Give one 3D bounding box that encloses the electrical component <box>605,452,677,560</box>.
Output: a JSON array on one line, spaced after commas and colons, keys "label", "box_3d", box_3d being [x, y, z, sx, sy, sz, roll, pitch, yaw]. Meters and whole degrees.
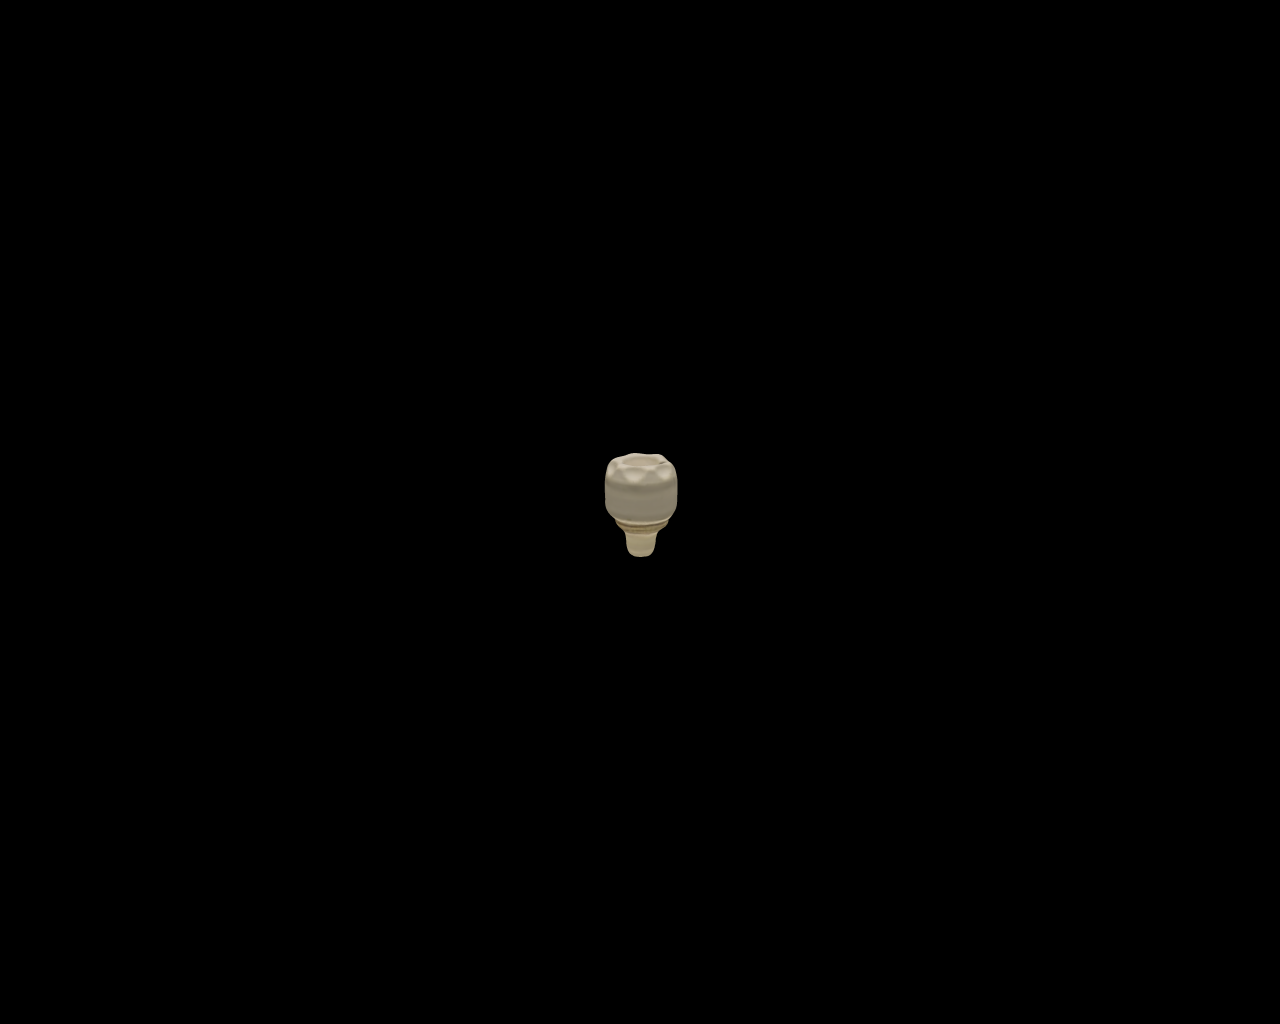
[{"label": "electrical component", "box_3d": [0.001, -0.003, 0.650, 0.043, 0.062, 0.043, 0, 18, 0]}]
